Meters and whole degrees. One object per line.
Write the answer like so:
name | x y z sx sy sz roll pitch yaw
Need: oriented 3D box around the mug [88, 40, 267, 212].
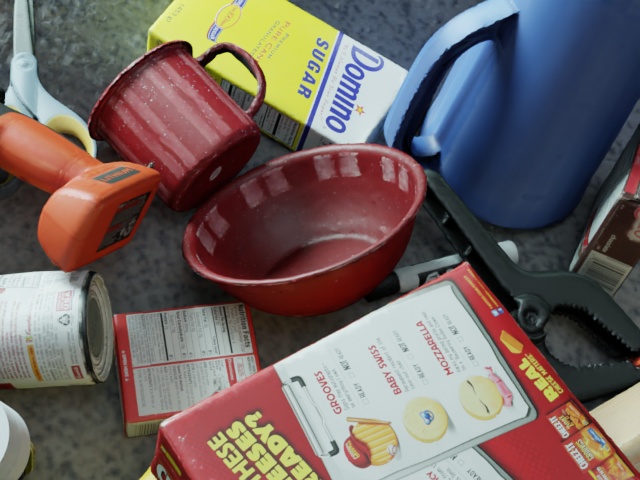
mug | -0.086 -0.081 0.718 0.117 0.093 0.081 -43 81 -3

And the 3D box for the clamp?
clamp | 0.132 0.046 0.719 0.210 0.036 0.164 13 72 -10

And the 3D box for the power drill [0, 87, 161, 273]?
power drill | -0.201 -0.056 0.633 0.188 0.057 0.184 33 20 6

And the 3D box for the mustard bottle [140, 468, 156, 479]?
mustard bottle | -0.063 0.157 0.612 0.096 0.058 0.191 41 61 20

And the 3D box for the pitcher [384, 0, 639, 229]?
pitcher | 0.152 -0.125 0.709 0.145 0.243 0.149 32 54 9

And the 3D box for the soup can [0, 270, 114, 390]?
soup can | -0.179 0.054 0.626 0.102 0.068 0.068 -4 61 2

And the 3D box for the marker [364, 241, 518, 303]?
marker | 0.082 0.022 0.742 0.121 0.020 0.020 -13 65 -18

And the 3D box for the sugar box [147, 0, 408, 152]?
sugar box | -0.030 -0.127 0.786 0.176 0.048 0.093 29 59 6

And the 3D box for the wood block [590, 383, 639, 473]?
wood block | 0.252 0.124 0.669 0.205 0.091 0.090 -24 89 -23

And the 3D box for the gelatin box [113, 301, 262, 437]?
gelatin box | -0.082 0.080 0.668 0.089 0.030 0.073 -5 61 -14

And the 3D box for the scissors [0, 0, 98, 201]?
scissors | -0.192 -0.112 0.758 0.096 0.016 0.201 11 61 -4

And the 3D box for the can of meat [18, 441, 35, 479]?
can of meat | -0.219 0.141 0.582 0.102 0.057 0.084 17 52 -3

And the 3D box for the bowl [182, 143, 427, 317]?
bowl | -0.005 0.001 0.688 0.162 0.055 0.162 -13 31 8

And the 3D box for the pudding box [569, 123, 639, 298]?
pudding box | 0.217 -0.026 0.744 0.039 0.114 0.090 25 59 6

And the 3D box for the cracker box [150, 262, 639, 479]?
cracker box | 0.042 0.128 0.577 0.213 0.072 0.164 -26 67 -28
